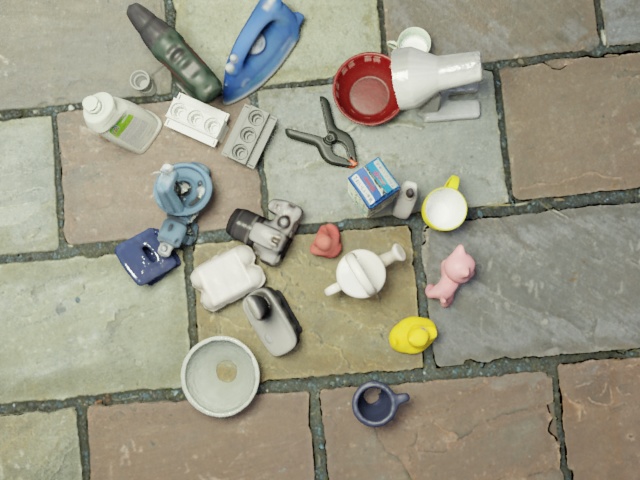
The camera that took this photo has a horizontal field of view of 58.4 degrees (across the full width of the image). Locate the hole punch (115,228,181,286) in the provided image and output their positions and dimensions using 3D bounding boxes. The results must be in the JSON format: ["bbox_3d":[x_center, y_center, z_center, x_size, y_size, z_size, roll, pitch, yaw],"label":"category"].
[{"bbox_3d":[-0.369,0.034,1.231,0.101,0.091,0.108,-36,85,0],"label":"hole punch"}]

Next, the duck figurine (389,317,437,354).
[{"bbox_3d":[0.197,0.202,1.195,0.104,0.086,0.077,-17,86,2],"label":"duck figurine"}]

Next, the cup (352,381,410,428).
[{"bbox_3d":[0.124,0.329,1.187,0.117,0.095,0.092,-13,86,2],"label":"cup"}]

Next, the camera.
[{"bbox_3d":[-0.122,-0.030,1.218,0.136,0.101,0.143,24,88,4],"label":"camera"}]

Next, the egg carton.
[{"bbox_3d":[-0.198,0.080,1.230,0.150,0.069,0.107,-29,85,1],"label":"egg carton"}]

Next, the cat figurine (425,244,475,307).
[{"bbox_3d":[0.276,0.077,1.183,0.067,0.118,0.128,28,88,5],"label":"cat figurine"}]

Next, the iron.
[{"bbox_3d":[-0.144,-0.414,1.221,0.118,0.141,0.258,33,89,5],"label":"iron"}]

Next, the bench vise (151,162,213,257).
[{"bbox_3d":[-0.284,-0.070,1.168,0.121,0.220,0.207,-1,86,3],"label":"bench vise"}]

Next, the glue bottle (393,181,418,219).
[{"bbox_3d":[0.178,-0.088,1.170,0.037,0.173,0.078,14,87,4],"label":"glue bottle"}]

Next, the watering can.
[{"bbox_3d":[0.088,0.063,1.155,0.101,0.194,0.173,39,89,5],"label":"watering can"}]

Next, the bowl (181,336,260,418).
[{"bbox_3d":[-0.205,0.284,1.216,0.167,0.075,0.167,0,87,3],"label":"bowl"}]

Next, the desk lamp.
[{"bbox_3d":[0.239,-0.319,1.161,0.203,0.213,0.118,-4,86,3],"label":"desk lamp"}]

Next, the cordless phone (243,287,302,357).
[{"bbox_3d":[-0.105,0.168,1.162,0.094,0.185,0.147,-34,85,1],"label":"cordless phone"}]

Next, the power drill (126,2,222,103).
[{"bbox_3d":[-0.287,-0.367,1.192,0.229,0.208,0.075,45,90,5],"label":"power drill"}]

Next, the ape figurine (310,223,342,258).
[{"bbox_3d":[0.011,0.004,1.213,0.078,0.092,0.076,-32,85,1],"label":"ape figurine"}]
